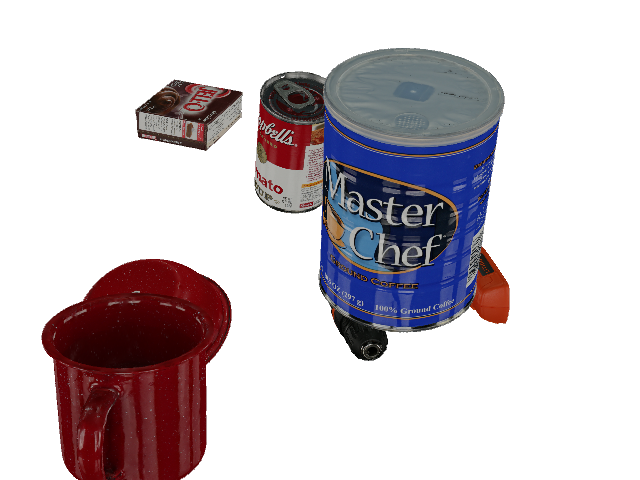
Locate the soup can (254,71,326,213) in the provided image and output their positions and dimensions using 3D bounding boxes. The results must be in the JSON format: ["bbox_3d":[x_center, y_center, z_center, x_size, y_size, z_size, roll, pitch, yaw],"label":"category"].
[{"bbox_3d":[-0.020,-0.082,0.901,0.068,0.102,0.068,4,44,-4],"label":"soup can"}]

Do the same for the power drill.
[{"bbox_3d":[0.102,0.062,1.142,0.187,0.057,0.184,-4,29,-9],"label":"power drill"}]

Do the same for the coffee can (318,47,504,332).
[{"bbox_3d":[0.051,-0.030,0.645,0.103,0.140,0.103,1,37,-1],"label":"coffee can"}]

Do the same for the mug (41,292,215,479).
[{"bbox_3d":[-0.106,0.090,0.582,0.093,0.081,0.117,4,23,5],"label":"mug"}]

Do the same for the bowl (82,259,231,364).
[{"bbox_3d":[-0.168,0.068,1.003,0.162,0.055,0.162,-9,42,8],"label":"bowl"}]

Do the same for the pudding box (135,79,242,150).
[{"bbox_3d":[-0.151,-0.148,1.244,0.090,0.039,0.113,11,32,14],"label":"pudding box"}]
